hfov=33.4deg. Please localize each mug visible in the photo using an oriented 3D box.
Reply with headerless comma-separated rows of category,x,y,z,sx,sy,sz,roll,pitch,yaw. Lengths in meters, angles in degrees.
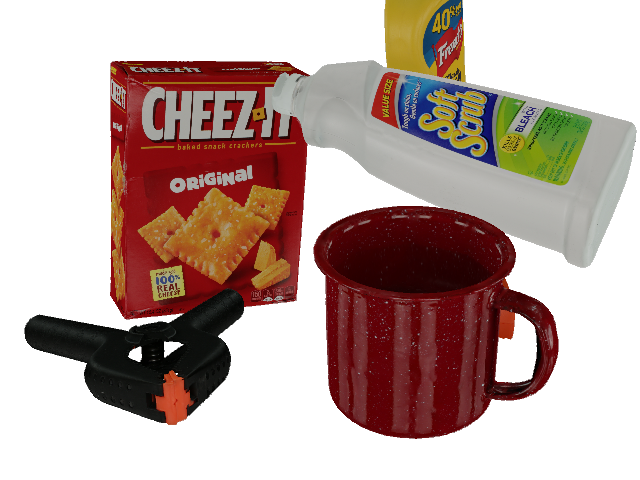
mug,0.055,0.041,0.503,0.117,0.081,0.093,12,29,24

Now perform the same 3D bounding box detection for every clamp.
clamp,-0.106,0.073,0.732,0.164,0.036,0.210,-10,14,-21

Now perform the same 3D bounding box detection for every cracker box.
cracker box,-0.098,-0.045,0.934,0.164,0.214,0.072,-4,20,-23

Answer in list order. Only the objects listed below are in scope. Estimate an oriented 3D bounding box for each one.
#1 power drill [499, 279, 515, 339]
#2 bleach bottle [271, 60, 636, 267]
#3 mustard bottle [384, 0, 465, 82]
power drill,0.122,0.078,1.215,0.187,0.057,0.184,-1,28,-1
bleach bottle,0.078,-0.066,0.732,0.251,0.102,0.068,18,-35,21
mustard bottle,0.090,-0.167,0.905,0.058,0.191,0.096,13,34,31
